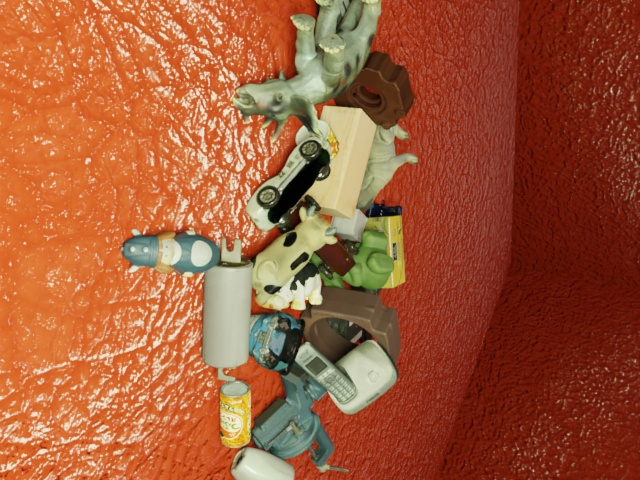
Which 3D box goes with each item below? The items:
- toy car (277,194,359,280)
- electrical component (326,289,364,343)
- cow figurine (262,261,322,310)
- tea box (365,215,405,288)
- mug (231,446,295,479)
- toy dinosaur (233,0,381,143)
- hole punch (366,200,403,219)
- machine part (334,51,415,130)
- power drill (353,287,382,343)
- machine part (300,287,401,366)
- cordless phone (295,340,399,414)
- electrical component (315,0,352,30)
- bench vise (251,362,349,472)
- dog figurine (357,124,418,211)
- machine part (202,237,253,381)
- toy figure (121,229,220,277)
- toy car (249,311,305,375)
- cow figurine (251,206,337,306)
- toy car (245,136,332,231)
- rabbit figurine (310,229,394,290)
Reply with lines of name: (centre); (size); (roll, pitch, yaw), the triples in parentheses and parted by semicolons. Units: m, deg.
toy car: (-0.002, -0.003, 1.052); (0.089, 0.053, 0.202); (-47, 123, -4)
electrical component: (0.065, 0.191, 1.313); (0.115, 0.058, 0.134); (-28, 124, -58)
cow figurine: (-0.053, 0.086, 1.043); (0.167, 0.068, 0.098); (-3, 97, -65)
tea box: (0.158, 0.026, 1.298); (0.098, 0.068, 0.169); (-13, 101, -64)
mug: (-0.121, 0.446, 1.031); (0.107, 0.109, 0.081); (40, 41, -15)
toy dinosaur: (0.021, -0.316, 0.943); (0.405, 0.131, 0.192); (-50, 162, -37)
hole punch: (0.175, -0.038, 1.404); (0.115, 0.092, 0.142); (11, 87, -66)
machine part: (0.102, -0.301, 1.087); (0.056, 0.180, 0.179); (-62, 148, -23)
power drill: (0.149, 0.137, 1.439); (0.207, 0.086, 0.231); (-37, 129, -42)
machine part: (0.069, 0.202, 1.169); (0.087, 0.202, 0.200); (-56, 144, -44)
cordless phone: (0.048, 0.238, 1.052); (0.184, 0.146, 0.089); (44, 16, -18)
electrical component: (0.029, -0.436, 1.026); (0.075, 0.048, 0.119); (-63, 147, -25)
bench vise: (-0.027, 0.380, 1.121); (0.224, 0.129, 0.240); (-45, 118, -36)
dog figurine: (0.110, -0.179, 1.234); (0.190, 0.121, 0.172); (-42, 104, -24)
machine part: (-0.151, 0.114, 0.865); (0.079, 0.079, 0.243); (-19, 117, -59)
toy figure: (-0.205, 0.016, 0.753); (0.154, 0.058, 0.064); (7, 55, -60)
toy car: (-0.095, 0.176, 0.960); (0.161, 0.103, 0.109); (43, 64, -70)
cow figurine: (-0.050, 0.018, 0.934); (0.195, 0.085, 0.127); (-41, 178, -34)
toy car: (-0.050, -0.102, 0.955); (0.202, 0.056, 0.073); (-50, 145, -14)
rabbit figurine: (0.055, 0.052, 1.176); (0.159, 0.170, 0.121); (113, -22, -50)
